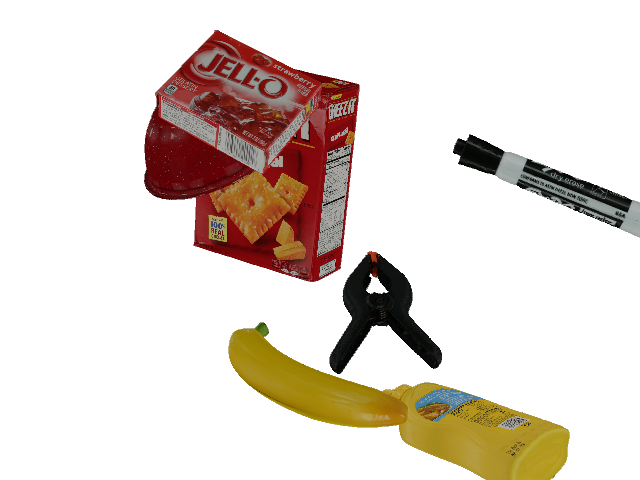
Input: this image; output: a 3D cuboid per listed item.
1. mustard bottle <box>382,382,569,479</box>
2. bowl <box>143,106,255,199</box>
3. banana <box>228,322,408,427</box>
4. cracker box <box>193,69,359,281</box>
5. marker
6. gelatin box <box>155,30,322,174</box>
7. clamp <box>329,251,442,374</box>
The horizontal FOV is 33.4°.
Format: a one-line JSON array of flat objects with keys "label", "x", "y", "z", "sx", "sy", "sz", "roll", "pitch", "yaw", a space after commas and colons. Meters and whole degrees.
[{"label": "mustard bottle", "x": 0.134, "y": 0.179, "z": 1.025, "sx": 0.192, "sy": 0.058, "sz": 0.096, "roll": 16, "pitch": 22, "yaw": 41}, {"label": "bowl", "x": -0.099, "y": -0.107, "z": 0.960, "sx": 0.162, "sy": 0.055, "sz": 0.162, "roll": -20, "pitch": 32, "yaw": 13}, {"label": "banana", "x": -0.018, "y": 0.106, "z": 0.850, "sx": 0.069, "sy": 0.037, "sz": 0.198, "roll": -24, "pitch": 32, "yaw": -31}, {"label": "cracker box", "x": -0.053, "y": -0.078, "z": 1.165, "sx": 0.164, "sy": 0.214, "sz": 0.072, "roll": 17, "pitch": 24, "yaw": 28}, {"label": "marker", "x": 0.135, "y": -0.033, "z": 0.622, "sx": 0.121, "sy": 0.020, "sz": 0.020, "roll": 23, "pitch": 4, "yaw": 9}, {"label": "gelatin box", "x": -0.055, "y": -0.096, "z": 0.724, "sx": 0.089, "sy": 0.073, "sz": 0.030, "roll": 29, "pitch": -33, "yaw": 12}, {"label": "clamp", "x": 0.076, "y": 0.082, "z": 1.193, "sx": 0.120, "sy": 0.171, "sz": 0.039, "roll": 7, "pitch": -43, "yaw": 0}]
